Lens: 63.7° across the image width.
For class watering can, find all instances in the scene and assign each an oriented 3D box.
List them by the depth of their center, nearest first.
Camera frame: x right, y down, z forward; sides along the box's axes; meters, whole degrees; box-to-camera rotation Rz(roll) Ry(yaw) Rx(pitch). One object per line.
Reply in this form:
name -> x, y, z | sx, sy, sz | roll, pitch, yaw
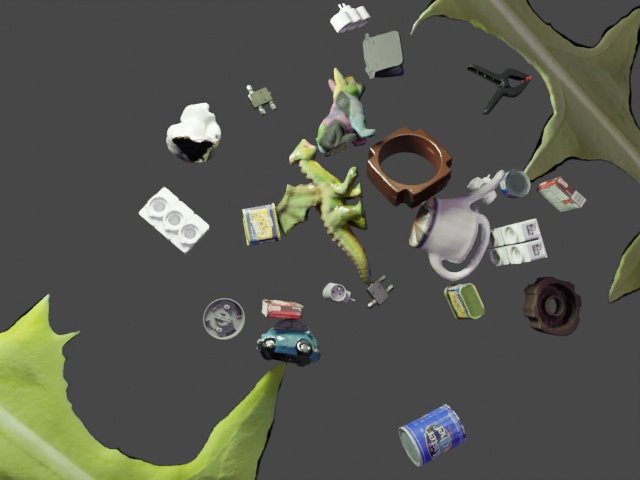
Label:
watering can -> 0.383, -0.063, 1.450 | 0.224, 0.348, 0.104 | 20, -3, -10

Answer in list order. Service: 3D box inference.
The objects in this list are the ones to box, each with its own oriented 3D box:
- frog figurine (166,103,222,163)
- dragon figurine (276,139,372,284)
frog figurine -> -0.328, -0.281, 1.342 | 0.137, 0.163, 0.120 | -11, -42, -6
dragon figurine -> 0.004, -0.070, 1.387 | 0.243, 0.409, 0.122 | -6, 3, 3
